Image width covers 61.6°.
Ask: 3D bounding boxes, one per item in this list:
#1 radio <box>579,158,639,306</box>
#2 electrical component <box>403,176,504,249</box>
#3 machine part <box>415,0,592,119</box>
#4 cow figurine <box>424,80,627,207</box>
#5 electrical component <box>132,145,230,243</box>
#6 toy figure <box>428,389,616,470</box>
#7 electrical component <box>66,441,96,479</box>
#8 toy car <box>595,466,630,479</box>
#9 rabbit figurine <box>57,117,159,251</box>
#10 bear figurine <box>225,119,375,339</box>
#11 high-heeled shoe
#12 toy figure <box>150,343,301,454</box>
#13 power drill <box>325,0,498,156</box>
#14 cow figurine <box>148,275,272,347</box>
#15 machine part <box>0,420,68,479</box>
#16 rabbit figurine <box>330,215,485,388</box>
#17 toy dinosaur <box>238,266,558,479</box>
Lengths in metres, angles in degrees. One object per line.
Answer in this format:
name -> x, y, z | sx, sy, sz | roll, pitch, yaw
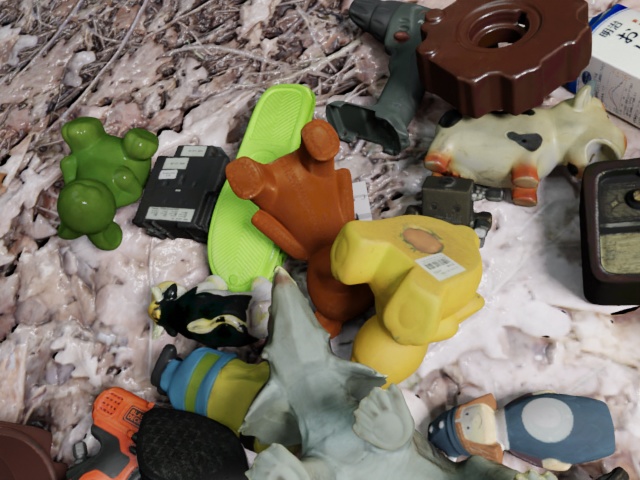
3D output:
radio -> 0.360, -0.013, 0.483 | 0.230, 0.073, 0.131 | -3, 63, 18
electrical component -> 0.139, -0.025, 0.578 | 0.102, 0.078, 0.045 | 12, 44, 19
machine part -> 0.192, -0.209, 0.573 | 0.179, 0.056, 0.179 | -11, 52, 14
cow figurine -> 0.221, -0.107, 0.582 | 0.195, 0.085, 0.127 | 11, 74, 25
electrical component -> -0.170, -0.065, 0.715 | 0.115, 0.058, 0.134 | 7, 66, 21
toy figure -> 0.170, 0.164, 0.473 | 0.155, 0.057, 0.064 | -8, 23, 18
electrical component -> -0.245, 0.260, 0.591 | 0.063, 0.021, 0.094 | -31, 57, 2
toy car -> 0.200, 0.263, 0.409 | 0.202, 0.053, 0.089 | -44, 62, -1
rabbit figurine -> -0.297, -0.062, 0.696 | 0.121, 0.159, 0.170 | 19, 31, -13
bear figurine -> 0.000, -0.001, 0.552 | 0.120, 0.132, 0.196 | -24, 80, 0
high-heeled shoe -> -0.092, 0.258, 0.475 | 0.086, 0.145, 0.249 | -18, 26, -31
toy figure -> -0.090, 0.163, 0.554 | 0.180, 0.082, 0.089 | 8, 78, 19
power drill -> 0.092, -0.218, 0.695 | 0.232, 0.085, 0.207 | 25, 66, 26
cow figurine -> -0.135, 0.081, 0.588 | 0.168, 0.098, 0.068 | 0, 100, 25
machine part -> -0.347, 0.277, 0.512 | 0.087, 0.201, 0.201 | -14, 59, 19
rabbit figurine -> 0.078, 0.064, 0.513 | 0.122, 0.173, 0.162 | 32, 33, 30
toy dinosaur -> 0.081, 0.188, 0.391 | 0.405, 0.192, 0.131 | 37, 83, 14
